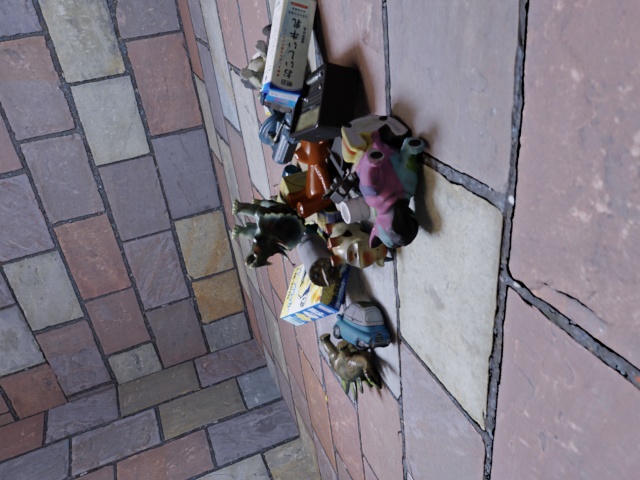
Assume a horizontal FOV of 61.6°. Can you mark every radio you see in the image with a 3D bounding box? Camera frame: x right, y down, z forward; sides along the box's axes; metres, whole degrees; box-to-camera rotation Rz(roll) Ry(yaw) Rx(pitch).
[{"bbox_3d":[0.003,-0.279,1.118,0.230,0.073,0.131,-164,83,-71],"label":"radio"}]

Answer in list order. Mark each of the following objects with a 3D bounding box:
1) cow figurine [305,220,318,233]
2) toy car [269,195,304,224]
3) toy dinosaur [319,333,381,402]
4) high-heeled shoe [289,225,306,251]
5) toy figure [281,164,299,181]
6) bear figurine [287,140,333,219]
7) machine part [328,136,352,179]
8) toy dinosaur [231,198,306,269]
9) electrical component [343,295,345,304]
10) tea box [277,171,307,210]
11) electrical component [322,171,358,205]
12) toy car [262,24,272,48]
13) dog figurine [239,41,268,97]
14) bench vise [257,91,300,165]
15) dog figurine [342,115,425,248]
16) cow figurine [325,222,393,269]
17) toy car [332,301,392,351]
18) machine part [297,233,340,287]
[{"bbox_3d":[-0.001,-0.005,1.504,0.167,0.068,0.098,-163,63,-70],"label":"cow figurine"},{"bbox_3d":[-0.106,-0.078,1.685,0.073,0.056,0.201,57,-173,26],"label":"toy car"},{"bbox_3d":[0.077,0.346,1.539,0.471,0.105,0.198,179,71,-78],"label":"toy dinosaur"},{"bbox_3d":[-0.005,0.075,1.640,0.145,0.086,0.248,-37,88,42],"label":"high-heeled shoe"},{"bbox_3d":[-0.086,-0.163,1.644,0.154,0.058,0.064,90,-165,-51],"label":"toy figure"},{"bbox_3d":[-0.024,-0.170,1.301,0.120,0.132,0.195,43,152,56],"label":"bear figurine"},{"bbox_3d":[0.047,-0.203,1.188,0.138,0.039,0.084,100,154,-61],"label":"machine part"},{"bbox_3d":[-0.115,-0.044,1.405,0.405,0.192,0.131,-52,-25,-73],"label":"toy dinosaur"},{"bbox_3d":[0.025,0.132,1.567,0.134,0.058,0.115,93,157,-48],"label":"electrical component"},{"bbox_3d":[-0.061,-0.126,1.519,0.169,0.098,0.068,117,133,-66],"label":"tea box"},{"bbox_3d":[0.044,-0.116,1.196,0.045,0.078,0.102,35,169,-4],"label":"electrical component"},{"bbox_3d":[-0.117,-0.488,1.413,0.202,0.053,0.089,135,111,-77],"label":"toy car"},{"bbox_3d":[-0.115,-0.403,1.355,0.172,0.121,0.190,40,-178,-7],"label":"dog figurine"},{"bbox_3d":[-0.106,-0.328,1.431,0.241,0.129,0.223,60,157,27],"label":"bench vise"},{"bbox_3d":[0.113,-0.091,0.961,0.192,0.108,0.219,-125,22,-46],"label":"dog figurine"},{"bbox_3d":[0.082,0.012,1.177,0.195,0.127,0.085,-110,8,-71],"label":"cow figurine"},{"bbox_3d":[0.103,0.200,1.303,0.162,0.109,0.102,18,108,61],"label":"toy car"},{"bbox_3d":[-0.006,0.045,1.307,0.243,0.079,0.079,-116,15,-65],"label":"machine part"}]
